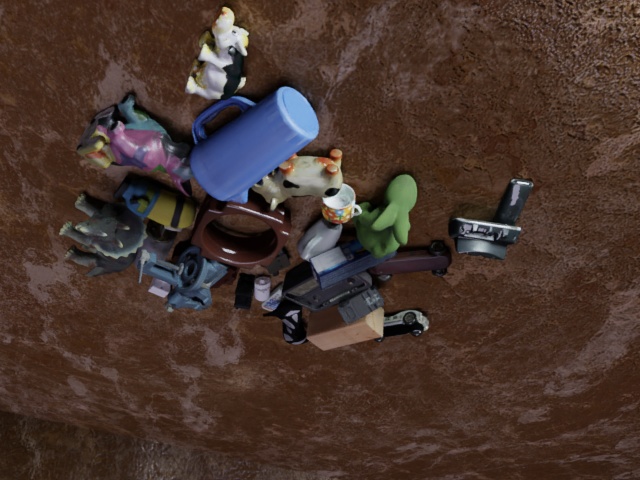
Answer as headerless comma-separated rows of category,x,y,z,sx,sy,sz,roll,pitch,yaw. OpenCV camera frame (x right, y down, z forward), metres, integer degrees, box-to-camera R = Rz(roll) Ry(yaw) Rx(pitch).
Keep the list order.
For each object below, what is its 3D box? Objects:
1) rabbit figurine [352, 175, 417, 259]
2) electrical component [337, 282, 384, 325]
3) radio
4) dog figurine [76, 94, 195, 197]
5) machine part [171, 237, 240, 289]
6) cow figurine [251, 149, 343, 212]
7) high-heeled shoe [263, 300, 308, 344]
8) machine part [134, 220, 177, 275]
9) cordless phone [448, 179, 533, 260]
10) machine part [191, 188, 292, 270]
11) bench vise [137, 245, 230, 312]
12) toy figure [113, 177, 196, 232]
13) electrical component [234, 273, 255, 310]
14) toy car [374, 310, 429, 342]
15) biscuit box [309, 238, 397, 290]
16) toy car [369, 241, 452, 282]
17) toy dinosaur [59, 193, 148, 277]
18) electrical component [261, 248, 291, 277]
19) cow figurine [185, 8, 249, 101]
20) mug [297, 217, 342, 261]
rabbit figurine,0.142,-0.056,1.132,0.121,0.159,0.170,22,125,-3
electrical component,0.107,0.165,1.414,0.115,0.134,0.058,-28,89,4
radio,0.020,0.103,1.395,0.131,0.073,0.230,34,136,-29
dog figurine,-0.348,-0.170,1.089,0.192,0.108,0.219,-20,137,30
machine part,-0.302,0.062,1.415,0.179,0.056,0.179,6,142,5
cow figurine,-0.050,-0.123,1.118,0.195,0.085,0.127,1,136,7
high-heeled shoe,-0.056,0.239,1.560,0.145,0.086,0.248,-14,147,29
machine part,-0.418,0.017,1.360,0.079,0.079,0.243,21,141,-16
cordless phone,0.364,-0.055,1.147,0.147,0.089,0.184,9,131,-1
machine part,-0.180,-0.031,1.236,0.201,0.087,0.201,17,137,-21
bench vise,-0.347,0.086,1.302,0.224,0.129,0.240,-30,143,28
toy figure,-0.371,-0.083,1.223,0.180,0.082,0.089,32,138,-24
electrical component,-0.212,0.155,1.502,0.048,0.075,0.119,9,138,-1
toy car,0.216,0.248,1.562,0.202,0.056,0.073,-14,131,23
biscuit box,0.079,0.040,1.243,0.203,0.059,0.062,-23,142,-10
toy car,0.218,0.051,1.311,0.202,0.053,0.089,-7,134,13
toy dinosaur,-0.523,0.017,1.333,0.192,0.131,0.404,25,150,1
electrical component,-0.122,0.048,1.378,0.078,0.045,0.102,-29,139,-1
cow figurine,-0.160,-0.306,0.911,0.098,0.068,0.167,19,144,-22
mug,-0.003,-0.004,1.246,0.081,0.109,0.107,45,129,13
